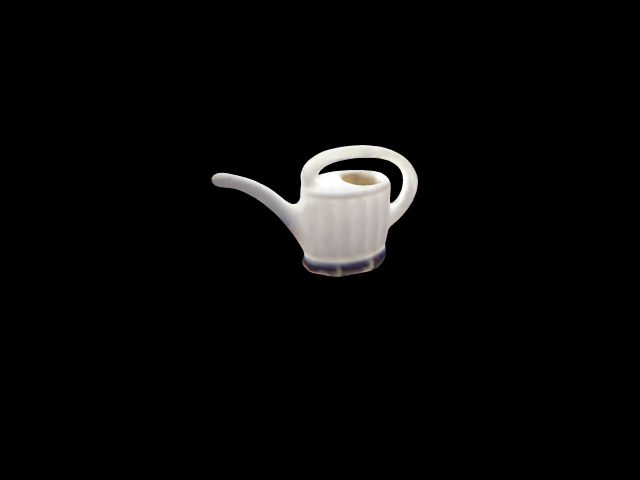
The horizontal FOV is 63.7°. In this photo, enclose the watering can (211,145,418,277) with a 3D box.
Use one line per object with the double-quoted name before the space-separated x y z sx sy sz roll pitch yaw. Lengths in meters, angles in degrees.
"watering can" 0.003 -0.043 0.850 0.349 0.220 0.106 -9 27 -18
